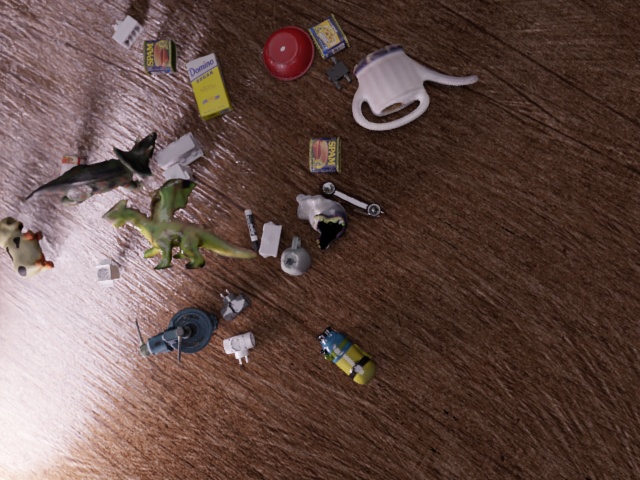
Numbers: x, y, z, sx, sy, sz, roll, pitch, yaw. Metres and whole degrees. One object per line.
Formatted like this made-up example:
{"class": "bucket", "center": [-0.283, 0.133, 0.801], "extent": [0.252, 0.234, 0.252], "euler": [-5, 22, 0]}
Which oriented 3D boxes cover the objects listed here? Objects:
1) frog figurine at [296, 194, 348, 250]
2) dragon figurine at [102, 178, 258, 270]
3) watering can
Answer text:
{"class": "frog figurine", "center": [0.004, -0.072, 1.421], "extent": [0.122, 0.135, 0.163], "euler": [-32, 40, 4]}
{"class": "dragon figurine", "center": [-0.383, -0.050, 1.429], "extent": [0.411, 0.240, 0.123], "euler": [-3, 12, -11]}
{"class": "watering can", "center": [0.239, -0.443, 1.430], "extent": [0.347, 0.226, 0.103], "euler": [-25, -8, 4]}
